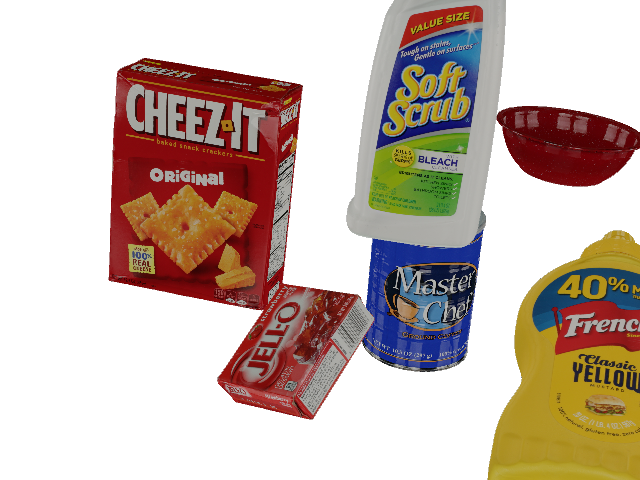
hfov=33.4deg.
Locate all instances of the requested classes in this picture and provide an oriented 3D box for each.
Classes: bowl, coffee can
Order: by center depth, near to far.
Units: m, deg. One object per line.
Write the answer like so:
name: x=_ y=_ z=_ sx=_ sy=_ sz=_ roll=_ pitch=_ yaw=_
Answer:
coffee can: x=0.095 y=0.037 z=1.001 sx=0.103 sy=0.140 sz=0.103 roll=3 pitch=24 yaw=-2
bowl: x=0.270 y=-0.100 z=1.176 sx=0.162 sy=0.055 sz=0.162 roll=6 pitch=23 yaw=-3

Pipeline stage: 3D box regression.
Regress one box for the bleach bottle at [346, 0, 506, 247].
bleach bottle: x=0.076 y=-0.122 z=0.751 sx=0.102 sy=0.251 sz=0.068 roll=8 pitch=26 yaw=11

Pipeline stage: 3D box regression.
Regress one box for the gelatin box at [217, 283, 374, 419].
gelatin box: x=-0.017 y=0.073 z=0.717 sx=0.073 sy=0.089 sz=0.030 roll=6 pitch=-39 yaw=43

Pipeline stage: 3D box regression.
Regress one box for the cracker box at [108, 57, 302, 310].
cracker box: x=-0.113 y=-0.052 z=1.016 sx=0.164 sy=0.214 sz=0.072 roll=11 pitch=22 yaw=12

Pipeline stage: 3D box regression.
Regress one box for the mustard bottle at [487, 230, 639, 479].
mustard bottle: x=0.147 y=0.062 z=0.548 sx=0.096 sy=0.058 sz=0.191 roll=8 pitch=42 yaw=14
